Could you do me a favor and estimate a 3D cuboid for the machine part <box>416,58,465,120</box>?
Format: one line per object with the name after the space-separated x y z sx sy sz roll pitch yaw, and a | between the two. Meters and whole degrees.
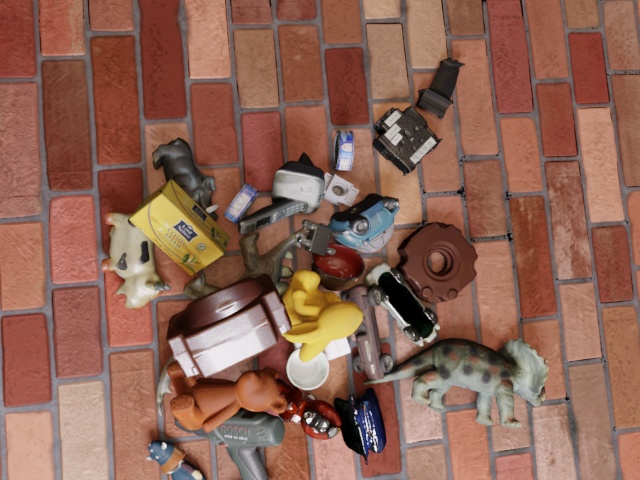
0.276 -0.350 1.222 0.084 0.039 0.139 27 84 0 | machine part

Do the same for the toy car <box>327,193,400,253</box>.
0.101 -0.028 1.146 0.162 0.109 0.102 -31 113 -21 | toy car

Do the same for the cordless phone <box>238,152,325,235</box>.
-0.086 -0.084 1.084 0.184 0.146 0.089 -28 71 -22 | cordless phone

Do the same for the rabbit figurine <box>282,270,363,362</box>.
-0.002 0.142 1.013 0.162 0.173 0.121 -47 126 -31 | rabbit figurine

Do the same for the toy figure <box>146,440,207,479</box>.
-0.281 0.454 1.065 0.064 0.058 0.154 -39 90 -8 | toy figure

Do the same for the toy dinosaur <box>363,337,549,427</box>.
0.311 0.277 1.141 0.405 0.131 0.192 17 67 1 | toy dinosaur

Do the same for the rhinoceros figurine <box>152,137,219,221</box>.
-0.275 -0.116 1.111 0.112 0.073 0.190 -24 87 -20 | rhinoceros figurine

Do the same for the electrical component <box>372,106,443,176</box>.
0.185 -0.226 1.189 0.115 0.058 0.134 -44 92 -11 | electrical component

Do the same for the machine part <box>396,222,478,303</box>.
0.258 0.048 1.177 0.179 0.056 0.179 1 84 -8 | machine part

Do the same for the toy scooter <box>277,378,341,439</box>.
-0.029 0.342 1.071 0.184 0.135 0.075 35 80 -5 | toy scooter

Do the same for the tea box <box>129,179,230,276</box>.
-0.272 -0.022 1.056 0.098 0.068 0.169 -34 114 24 | tea box

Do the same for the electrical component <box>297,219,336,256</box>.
-0.002 -0.003 1.092 0.094 0.021 0.063 23 80 -32 | electrical component

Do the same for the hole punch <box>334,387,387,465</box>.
0.096 0.370 1.101 0.092 0.116 0.142 -10 87 -17 | hole punch

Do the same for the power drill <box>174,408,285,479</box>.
-0.168 0.427 1.059 0.232 0.086 0.207 -11 89 20 | power drill

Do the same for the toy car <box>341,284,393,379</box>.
0.095 0.192 1.122 0.053 0.089 0.202 -5 85 -51 | toy car

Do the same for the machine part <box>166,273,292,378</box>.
-0.158 0.147 0.939 0.201 0.201 0.087 -26 103 -8 | machine part

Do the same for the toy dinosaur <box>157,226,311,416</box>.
-0.182 0.143 1.084 0.471 0.105 0.198 -41 95 -5 | toy dinosaur

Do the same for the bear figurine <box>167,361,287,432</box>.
-0.168 0.278 0.994 0.196 0.120 0.131 -14 132 -5 | bear figurine

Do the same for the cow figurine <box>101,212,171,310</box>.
-0.366 0.041 1.077 0.127 0.085 0.194 1 84 -2 | cow figurine

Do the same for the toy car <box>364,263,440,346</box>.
0.178 0.138 1.159 0.073 0.056 0.201 -41 93 -16 | toy car
